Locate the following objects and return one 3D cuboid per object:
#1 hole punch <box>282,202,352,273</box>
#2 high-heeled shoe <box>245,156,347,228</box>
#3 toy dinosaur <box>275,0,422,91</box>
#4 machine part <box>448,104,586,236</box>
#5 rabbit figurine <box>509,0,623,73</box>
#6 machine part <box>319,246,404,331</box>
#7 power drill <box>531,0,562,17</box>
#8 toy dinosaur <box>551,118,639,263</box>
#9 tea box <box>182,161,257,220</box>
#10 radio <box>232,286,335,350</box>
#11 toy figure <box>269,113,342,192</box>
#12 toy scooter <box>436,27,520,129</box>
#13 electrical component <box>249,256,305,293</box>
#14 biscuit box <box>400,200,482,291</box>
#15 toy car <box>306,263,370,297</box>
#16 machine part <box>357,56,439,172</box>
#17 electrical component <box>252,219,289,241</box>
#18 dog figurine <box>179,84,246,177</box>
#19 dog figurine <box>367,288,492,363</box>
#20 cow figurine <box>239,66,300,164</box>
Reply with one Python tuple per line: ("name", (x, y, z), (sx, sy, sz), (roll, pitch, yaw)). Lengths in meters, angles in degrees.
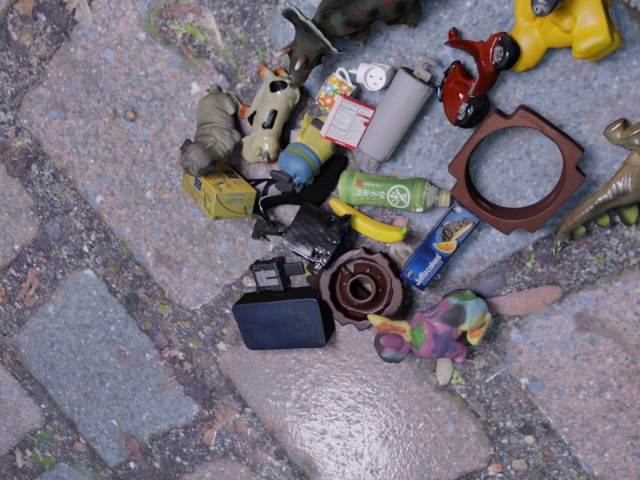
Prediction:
("hole punch", (-0.002, -0.003, 1.133), (0.116, 0.092, 0.142), (28, 81, 16))
("high-heeled shoe", (-0.065, -0.133, 1.163), (0.249, 0.086, 0.145), (-38, 60, 10))
("toy dinosaur", (0.090, -0.403, 0.913), (0.405, 0.192, 0.131), (-21, 104, 28))
("machine part", (0.354, -0.127, 0.979), (0.201, 0.087, 0.201), (38, 118, 5))
("rabbit figurine", (0.376, -0.344, 0.875), (0.173, 0.122, 0.162), (-21, 99, 45))
("machine part", (0.089, 0.101, 1.141), (0.179, 0.056, 0.179), (1, 95, 9))
("power drill", (0.311, -0.457, 0.819), (0.207, 0.086, 0.232), (31, 77, 26))
("toy dinosaur", (0.569, -0.122, 0.891), (0.471, 0.105, 0.198), (-34, 99, 33))
("tea box", (-0.220, -0.110, 1.153), (0.170, 0.098, 0.068), (40, 125, 42))
("radio", (-0.084, 0.187, 1.276), (0.230, 0.073, 0.131), (-8, 108, 25))
("toy figure", (-0.021, -0.170, 1.064), (0.089, 0.180, 0.082), (30, 156, 11))
("toy scooter", (0.259, -0.297, 0.950), (0.135, 0.075, 0.183), (48, 139, 24))
("electrical component", (-0.098, 0.079, 1.253), (0.119, 0.048, 0.074), (-4, 110, 24))
("biscuit box", (0.244, 0.009, 1.087), (0.063, 0.059, 0.202), (36, 118, 5))
("toy car", (0.059, 0.109, 1.200), (0.202, 0.053, 0.089), (38, 103, 5))
("machine part", (0.141, -0.236, 1.022), (0.079, 0.079, 0.243), (34, 119, 5))
("electrical component", (-0.106, -0.017, 1.209), (0.102, 0.078, 0.045), (8, 85, 12))
("dog figurine", (-0.232, -0.227, 1.104), (0.121, 0.190, 0.172), (-24, 99, 27))
("dog figurine", (0.209, 0.172, 1.077), (0.219, 0.109, 0.191), (10, 122, -26))
("cow figurine", (-0.101, -0.239, 1.093), (0.127, 0.085, 0.194), (47, 120, 29))
